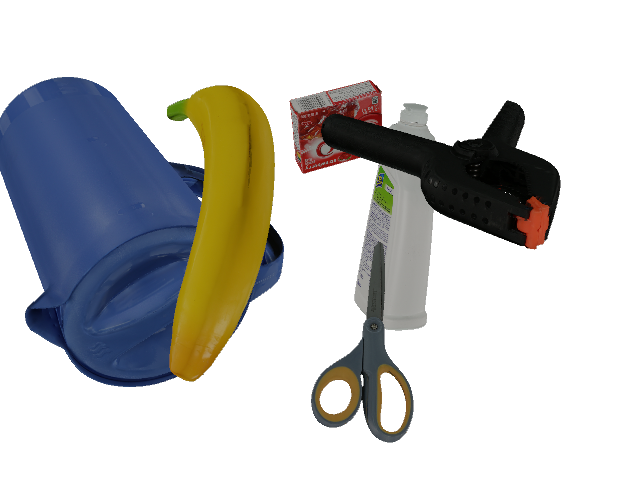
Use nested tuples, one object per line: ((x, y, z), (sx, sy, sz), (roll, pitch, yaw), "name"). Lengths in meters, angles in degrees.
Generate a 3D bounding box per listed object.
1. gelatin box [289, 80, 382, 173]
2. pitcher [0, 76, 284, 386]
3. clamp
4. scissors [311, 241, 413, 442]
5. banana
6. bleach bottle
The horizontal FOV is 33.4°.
((0.017, -0.112, 1.056), (0.089, 0.073, 0.030), (-15, 43, -12), "gelatin box")
((-0.146, -0.021, 0.780), (0.149, 0.145, 0.243), (38, 10, -46), "pitcher")
((0.095, -0.052, 0.747), (0.164, 0.036, 0.210), (-4, 27, -9), "clamp")
((0.029, 0.088, 0.948), (0.096, 0.202, 0.016), (-7, -35, -8), "scissors")
((-0.051, -0.021, 0.555), (0.037, 0.198, 0.070), (23, -50, -27), "banana")
((0.095, -0.030, 1.229), (0.068, 0.251, 0.103), (-2, 21, -24), "bleach bottle")
